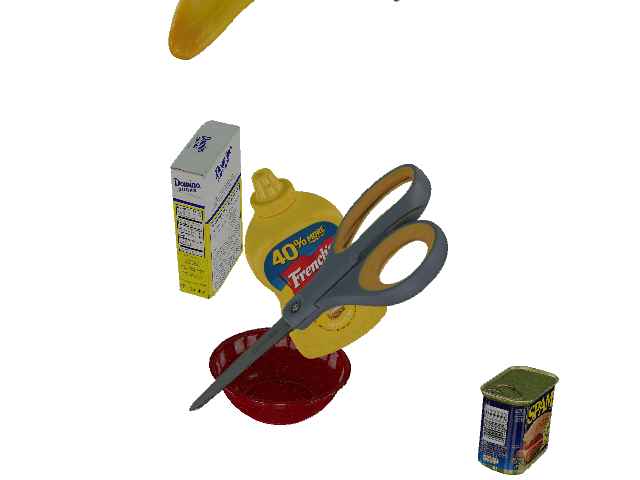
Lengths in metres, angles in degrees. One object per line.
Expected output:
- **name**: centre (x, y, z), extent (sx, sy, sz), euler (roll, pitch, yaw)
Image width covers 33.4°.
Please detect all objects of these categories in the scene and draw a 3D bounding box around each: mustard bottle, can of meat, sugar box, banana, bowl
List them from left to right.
- **sugar box**: centre (-0.120, -0.032, 1.143), extent (0.048, 0.176, 0.093), euler (13, 42, 15)
- **bowl**: centre (-0.047, 0.162, 1.222), extent (0.162, 0.055, 0.162), euler (2, 26, -1)
- **banana**: centre (-0.024, -0.173, 0.696), extent (0.197, 0.069, 0.037), euler (-24, -9, -33)
- **mustard bottle**: centre (-0.015, 0.014, 0.975), extent (0.096, 0.191, 0.058), euler (-30, 32, -3)
- **can of meat**: centre (0.207, 0.189, 1.123), extent (0.058, 0.084, 0.101), euler (12, 17, 31)

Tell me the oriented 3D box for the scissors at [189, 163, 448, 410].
- **scissors**: centre (0.002, 0.044, 0.611), extent (0.016, 0.202, 0.096), euler (35, 5, -35)
